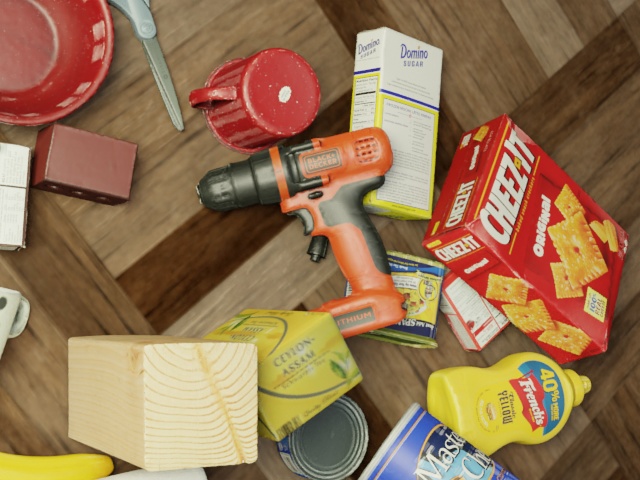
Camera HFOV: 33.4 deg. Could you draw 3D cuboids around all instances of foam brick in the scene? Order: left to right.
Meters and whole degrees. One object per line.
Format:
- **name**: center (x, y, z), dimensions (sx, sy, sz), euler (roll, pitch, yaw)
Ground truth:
- **foam brick**: center (-0.203, -0.064, 0.919), dimensions (0.078, 0.053, 0.051), euler (13, 81, -26)

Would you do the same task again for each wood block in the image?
- **wood block**: center (-0.133, 0.124, 0.858), dimensions (0.090, 0.206, 0.091), euler (2, 86, -28)

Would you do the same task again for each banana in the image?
- **banana**: center (-0.267, 0.178, 0.879), dimensions (0.197, 0.037, 0.069), euler (30, 75, -23)

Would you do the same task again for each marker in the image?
- **marker**: center (0.010, -0.036, 1.049), dimensions (0.020, 0.020, 0.121), euler (21, 78, -25)

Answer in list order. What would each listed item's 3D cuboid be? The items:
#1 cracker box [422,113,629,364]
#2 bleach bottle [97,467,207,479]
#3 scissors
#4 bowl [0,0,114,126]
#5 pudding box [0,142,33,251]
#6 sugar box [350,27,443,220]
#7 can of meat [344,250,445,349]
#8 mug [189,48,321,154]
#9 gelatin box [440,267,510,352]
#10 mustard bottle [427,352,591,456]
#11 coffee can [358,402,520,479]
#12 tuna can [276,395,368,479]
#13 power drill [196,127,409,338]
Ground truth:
- **cracker box**: center (0.221, -0.001, 1.102), dimensions (0.213, 0.072, 0.164), euler (40, 51, -21)
- **bleach bottle**: center (-0.210, 0.255, 0.863), dimensions (0.250, 0.068, 0.102), euler (-11, 88, -25)
- **scissors**: center (-0.177, -0.197, 0.961), dimensions (0.096, 0.016, 0.202), euler (-5, 89, -26)
- **bowl**: center (-0.258, -0.172, 0.895), dimensions (0.161, 0.055, 0.162), euler (2, 86, -28)
- **pudding box**: center (-0.297, -0.040, 0.876), dimensions (0.113, 0.039, 0.090), euler (5, 85, -25)
- **sugar box**: center (0.074, -0.113, 1.063), dimensions (0.093, 0.048, 0.176), euler (11, 79, -44)
- **can of meat**: center (0.072, 0.057, 1.054), dimensions (0.102, 0.058, 0.084), euler (14, 79, -26)
- **mug**: center (-0.062, -0.130, 0.980), dimensions (0.117, 0.082, 0.093), euler (1, 87, -28)
- **gelatin box**: center (0.161, 0.061, 1.116), dimensions (0.073, 0.030, 0.089), euler (-40, 106, -25)
- **mustard bottle**: center (0.206, 0.169, 1.117), dimensions (0.191, 0.058, 0.096), euler (-8, 86, -28)
- **coffee can**: center (0.117, 0.236, 1.009), dimensions (0.140, 0.103, 0.102), euler (36, 69, 11)
- **tuna can**: center (0.001, 0.188, 1.022), dimensions (0.086, 0.034, 0.086), euler (2, 86, -28)
- **power drill**: center (-0.006, 0.001, 0.980), dimensions (0.184, 0.057, 0.187), euler (-15, 89, 1)
